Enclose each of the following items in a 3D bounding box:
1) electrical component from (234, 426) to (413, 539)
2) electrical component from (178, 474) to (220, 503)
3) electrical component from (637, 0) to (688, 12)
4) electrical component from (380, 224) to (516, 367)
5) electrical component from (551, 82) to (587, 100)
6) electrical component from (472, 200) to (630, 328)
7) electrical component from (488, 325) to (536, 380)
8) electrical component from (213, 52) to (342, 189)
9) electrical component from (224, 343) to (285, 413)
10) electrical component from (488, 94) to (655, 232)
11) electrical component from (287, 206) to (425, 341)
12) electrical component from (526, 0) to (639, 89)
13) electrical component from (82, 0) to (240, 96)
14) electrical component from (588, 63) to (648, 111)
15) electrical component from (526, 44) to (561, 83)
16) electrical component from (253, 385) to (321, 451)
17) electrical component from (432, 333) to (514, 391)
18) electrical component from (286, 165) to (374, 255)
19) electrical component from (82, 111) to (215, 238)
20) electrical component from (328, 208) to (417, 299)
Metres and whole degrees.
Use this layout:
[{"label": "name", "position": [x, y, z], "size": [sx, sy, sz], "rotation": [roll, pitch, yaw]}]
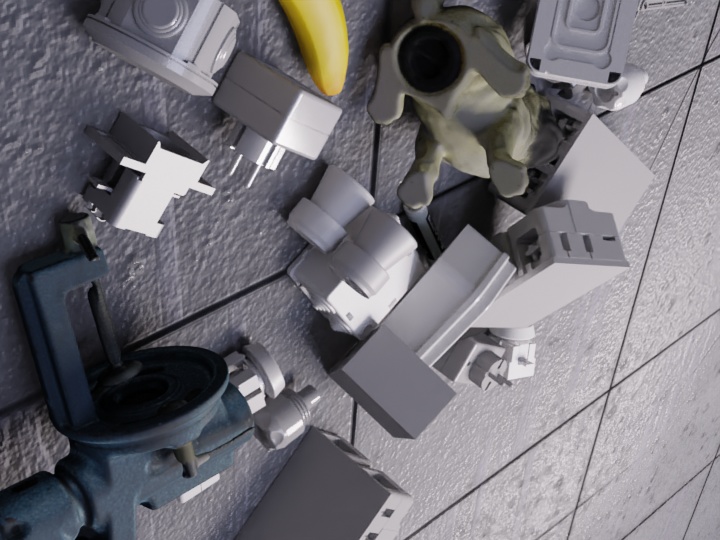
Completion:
[{"label": "electrical component", "position": [-0.047, 0.255, 0.998], "size": [0.186, 0.105, 0.060], "rotation": [-55, 147, 2]}, {"label": "electrical component", "position": [-0.153, 0.139, 0.819], "size": [0.076, 0.047, 0.083], "rotation": [-30, 139, -32]}, {"label": "electrical component", "position": [0.246, -0.265, 0.933], "size": [0.096, 0.061, 0.061], "rotation": [-18, 132, -42]}, {"label": "electrical component", "position": [0.075, 0.025, 0.935], "size": [0.113, 0.057, 0.078], "rotation": [-51, 177, 43]}, {"label": "electrical component", "position": [0.196, -0.181, 0.968], "size": [0.046, 0.040, 0.040], "rotation": [-39, 144, -12]}, {"label": "electrical component", "position": [0.157, -0.003, 0.983], "size": [0.089, 0.061, 0.150], "rotation": [3, 155, -32]}, {"label": "electrical component", "position": [0.159, 0.080, 1.138], "size": [0.048, 0.066, 0.055], "rotation": [-5, 109, -33]}, {"label": "electrical component", "position": [-0.063, -0.091, 0.708], "size": [0.047, 0.066, 0.076], "rotation": [15, 108, -55]}, {"label": "electrical component", "position": [-0.093, 0.089, 0.850], "size": [0.055, 0.048, 0.066], "rotation": [-31, 141, -19]}, {"label": "electrical component", "position": [0.205, -0.087, 1.042], "size": [0.105, 0.060, 0.186], "rotation": [-58, 146, 6]}, {"label": "electrical component", "position": [0.000, 0.000, 0.880], "size": [0.099, 0.048, 0.099], "rotation": [-48, 146, -8]}, {"label": "electrical component", "position": [0.181, -0.207, 0.862], "size": [0.057, 0.078, 0.113], "rotation": [-42, 143, -78]}, {"label": "electrical component", "position": [-0.109, -0.135, 0.602], "size": [0.080, 0.080, 0.051], "rotation": [25, 93, -56]}, {"label": "electrical component", "position": [0.253, -0.179, 1.035], "size": [0.062, 0.043, 0.043], "rotation": [-25, 137, -38]}, {"label": "electrical component", "position": [0.187, -0.204, 0.932], "size": [0.081, 0.043, 0.043], "rotation": [-43, 145, -17]}, {"label": "electrical component", "position": [-0.062, 0.122, 0.918], "size": [0.062, 0.043, 0.043], "rotation": [-35, 142, -28]}, {"label": "electrical component", "position": [0.122, 0.096, 1.088], "size": [0.066, 0.077, 0.047], "rotation": [15, 107, -54]}, {"label": "electrical component", "position": [-0.023, -0.045, 0.816], "size": [0.055, 0.045, 0.045], "rotation": [-51, 146, -4]}, {"label": "electrical component", "position": [-0.136, -0.057, 0.672], "size": [0.081, 0.042, 0.063], "rotation": [17, 109, -54]}, {"label": "electrical component", "position": [0.009, -0.012, 0.812], "size": [0.055, 0.045, 0.045], "rotation": [-49, 146, -8]}]
